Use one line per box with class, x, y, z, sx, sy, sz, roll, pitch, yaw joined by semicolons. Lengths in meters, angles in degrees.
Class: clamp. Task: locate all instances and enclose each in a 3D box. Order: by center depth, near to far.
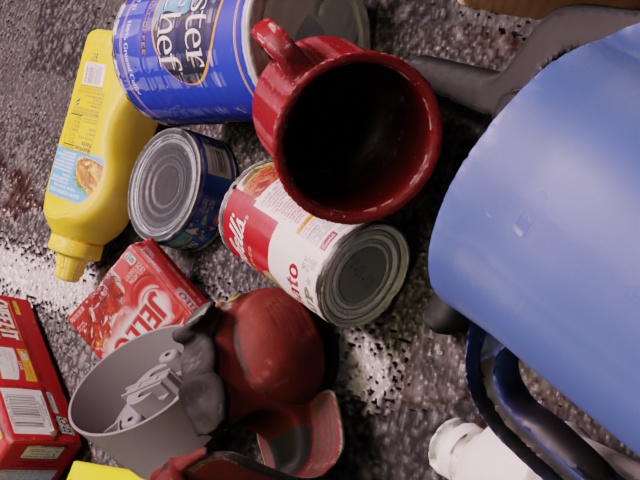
clamp;0.102;-0.063;0.533;0.210;0.036;0.164;-42;50;52

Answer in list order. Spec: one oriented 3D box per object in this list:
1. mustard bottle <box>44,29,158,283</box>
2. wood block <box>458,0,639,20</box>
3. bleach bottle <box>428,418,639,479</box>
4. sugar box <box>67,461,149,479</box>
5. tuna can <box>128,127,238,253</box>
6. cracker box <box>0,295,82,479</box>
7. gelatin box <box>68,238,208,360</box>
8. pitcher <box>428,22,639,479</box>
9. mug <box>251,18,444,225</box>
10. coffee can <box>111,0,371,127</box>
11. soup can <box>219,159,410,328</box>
mustard bottle;-0.168;-0.061;0.815;0.096;0.058;0.191;18;92;48
wood block;0.114;-0.163;0.451;0.091;0.206;0.090;11;87;5
bleach bottle;0.136;0.153;0.454;0.251;0.068;0.102;29;94;47
sugar box;-0.119;0.196;0.682;0.177;0.048;0.093;-11;55;52
tuna can;-0.099;-0.036;0.758;0.086;0.033;0.086;-14;70;42
cracker box;-0.289;0.174;0.868;0.214;0.072;0.164;-53;47;23
gelatin box;-0.124;0.053;0.741;0.073;0.030;0.089;49;119;7
pitcher;0.159;0.050;0.369;0.145;0.149;0.243;-40;58;-9
mug;0.002;-0.073;0.580;0.093;0.117;0.081;-43;26;3
coffee can;-0.052;-0.125;0.686;0.141;0.102;0.103;5;83;46
soup can;-0.004;0.001;0.630;0.102;0.068;0.068;33;103;44
